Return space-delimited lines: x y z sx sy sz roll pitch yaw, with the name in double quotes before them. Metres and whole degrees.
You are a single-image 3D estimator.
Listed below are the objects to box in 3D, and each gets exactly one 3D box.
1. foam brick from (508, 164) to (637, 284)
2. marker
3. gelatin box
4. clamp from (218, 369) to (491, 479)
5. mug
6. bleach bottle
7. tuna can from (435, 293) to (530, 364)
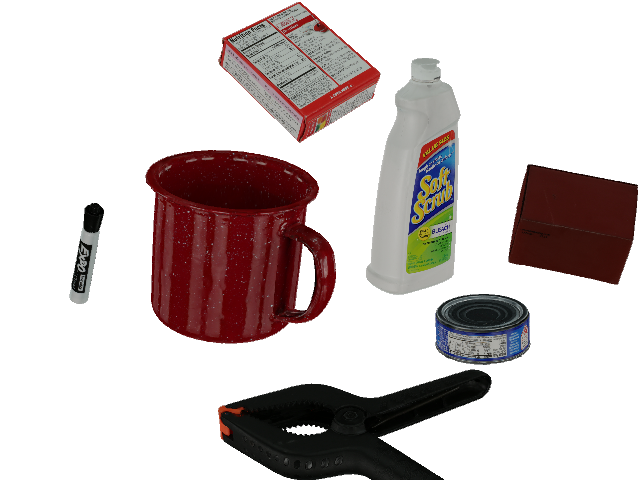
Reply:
"foam brick" 0.174 -0.011 0.736 0.078 0.051 0.053 12 -37 8
"marker" -0.230 0.013 1.053 0.020 0.121 0.020 12 36 -9
"gelatin box" -0.015 -0.119 0.744 0.073 0.089 0.030 -34 -22 -30
"clamp" 0.030 0.139 0.800 0.210 0.036 0.164 6 29 15
"mug" -0.041 0.007 0.582 0.117 0.081 0.093 20 27 29
"bleach bottle" 0.104 -0.072 1.169 0.102 0.251 0.068 -15 27 -31
"tuna can" 0.147 0.079 0.969 0.086 0.034 0.086 -4 19 1
